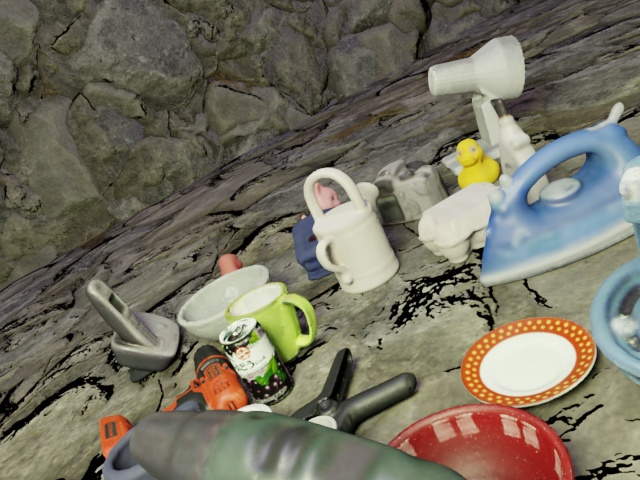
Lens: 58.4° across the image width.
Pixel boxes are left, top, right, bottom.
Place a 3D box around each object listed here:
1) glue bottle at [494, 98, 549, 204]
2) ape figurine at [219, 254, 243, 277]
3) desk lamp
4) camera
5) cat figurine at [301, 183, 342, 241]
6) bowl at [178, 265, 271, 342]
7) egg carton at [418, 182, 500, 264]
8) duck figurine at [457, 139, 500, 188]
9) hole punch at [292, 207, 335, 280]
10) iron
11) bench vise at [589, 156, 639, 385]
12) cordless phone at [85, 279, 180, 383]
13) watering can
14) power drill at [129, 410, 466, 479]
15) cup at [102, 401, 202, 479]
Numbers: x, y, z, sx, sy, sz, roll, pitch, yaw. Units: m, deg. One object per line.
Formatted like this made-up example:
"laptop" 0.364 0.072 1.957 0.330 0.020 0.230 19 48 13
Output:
"glue bottle" 0.296 -0.132 0.861 0.037 0.173 0.078 -29 19 -7
"ape figurine" -0.154 0.066 1.062 0.077 0.092 0.076 -7 28 45
"desk lamp" 0.313 -0.268 1.129 0.203 0.214 0.118 -25 19 4
"camera" 0.172 -0.106 1.067 0.142 0.101 0.137 -9 26 41
"cat figurine" 0.003 -0.052 1.123 0.067 0.118 0.128 -11 25 38
"bowl" -0.144 0.116 0.946 0.167 0.075 0.167 -24 19 9
"egg carton" 0.223 -0.030 0.851 0.150 0.069 0.107 -30 19 -10
"duck figurine" 0.281 -0.146 1.050 0.077 0.086 0.105 -14 23 32
"hole punch" 0.009 0.004 1.011 0.108 0.091 0.101 -23 20 10
"iron" 0.294 -0.056 0.716 0.258 0.142 0.118 -28 19 -2
"bench vise" 0.259 0.021 0.441 0.121 0.220 0.207 -19 21 20
"cordless phone" -0.320 0.130 0.970 0.094 0.185 0.147 -28 19 -3
"watering can" 0.042 -0.027 0.888 0.100 0.194 0.173 -20 21 20
"power drill" 0.001 0.192 0.353 0.228 0.209 0.076 -12 24 36
"cup" -0.157 0.240 0.611 0.091 0.095 0.118 -6 28 45
